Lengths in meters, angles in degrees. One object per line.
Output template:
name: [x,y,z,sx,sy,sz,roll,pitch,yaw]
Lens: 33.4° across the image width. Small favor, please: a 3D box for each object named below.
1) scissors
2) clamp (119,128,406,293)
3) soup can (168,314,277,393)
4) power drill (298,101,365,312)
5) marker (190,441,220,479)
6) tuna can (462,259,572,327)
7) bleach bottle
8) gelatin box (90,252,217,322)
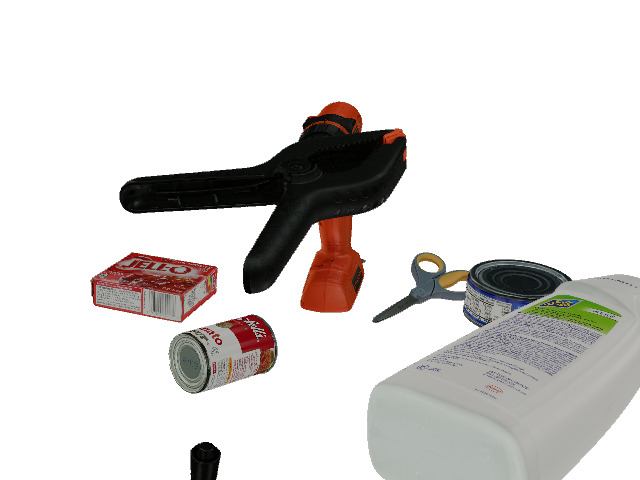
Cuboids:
scissors: [0.111,0.054,1.294,0.201,0.016,0.096,-9,40,-39]
clamp: [-0.026,-0.038,0.757,0.165,0.036,0.209,25,40,38]
soup can: [-0.107,0.124,1.167,0.069,0.068,0.102,0,8,44]
power drill: [0.009,-0.028,1.036,0.057,0.188,0.184,5,22,11]
marker: [-0.078,0.177,0.685,0.020,0.121,0.020,6,31,-4]
tuna can: [0.158,0.045,0.847,0.086,0.034,0.086,3,20,-1]
bleach bottle: [0.141,0.073,0.612,0.103,0.068,0.250,18,28,39]
gelatin box: [-0.146,0.039,0.944,0.089,0.030,0.073,10,20,17]
